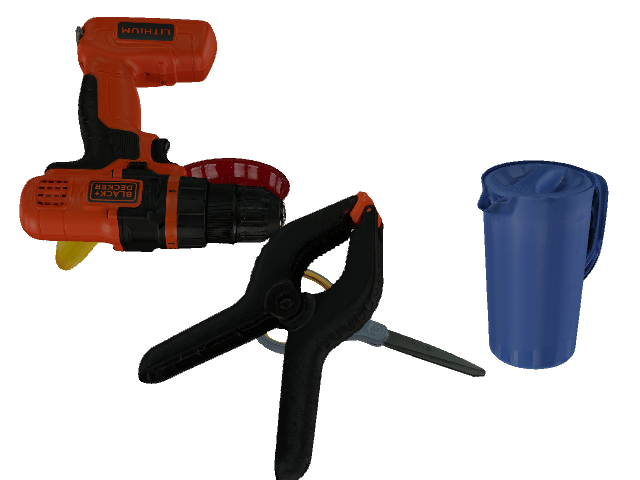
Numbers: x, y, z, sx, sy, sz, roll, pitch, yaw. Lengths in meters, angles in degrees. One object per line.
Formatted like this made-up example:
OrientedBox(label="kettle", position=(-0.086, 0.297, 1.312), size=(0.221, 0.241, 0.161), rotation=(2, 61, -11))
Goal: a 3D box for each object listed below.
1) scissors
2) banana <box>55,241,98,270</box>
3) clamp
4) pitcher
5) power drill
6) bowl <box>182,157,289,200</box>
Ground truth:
OrientedBox(label="scissors", position=(0.029, 0.087, 0.892), size=(0.202, 0.016, 0.096), rotation=(32, 54, 18))
OrientedBox(label="banana", position=(-0.188, -0.018, 1.014), size=(0.198, 0.069, 0.037), rotation=(-13, 18, 28))
OrientedBox(label="clamp", position=(-0.012, 0.052, 0.617), size=(0.120, 0.171, 0.039), rotation=(41, -5, 20))
OrientedBox(label="pitcher", position=(0.273, 0.028, 1.316), size=(0.149, 0.243, 0.144), rotation=(3, 24, 14))
OrientedBox(label="power drill", position=(-0.117, -0.078, 0.781), size=(0.184, 0.187, 0.057), rotation=(2, -33, -4))
OrientedBox(label="bowl", position=(-0.119, -0.044, 1.328), size=(0.162, 0.055, 0.162), rotation=(0, 30, 0))
